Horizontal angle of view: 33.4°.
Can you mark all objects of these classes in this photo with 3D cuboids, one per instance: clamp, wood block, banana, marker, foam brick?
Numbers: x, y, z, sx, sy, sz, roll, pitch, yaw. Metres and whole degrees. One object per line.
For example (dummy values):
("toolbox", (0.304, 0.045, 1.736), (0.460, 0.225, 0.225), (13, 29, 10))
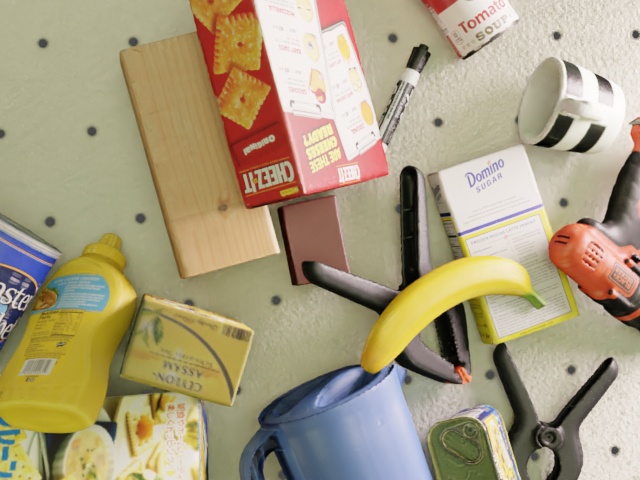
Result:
("clamp", (0.089, 0.046, 1.003), (0.164, 0.036, 0.210), (-49, 115, -27))
("wood block", (-0.111, -0.076, 0.969), (0.090, 0.090, 0.206), (-15, 91, -9))
("clamp", (0.210, 0.181, 1.036), (0.120, 0.039, 0.171), (17, 89, 7))
("banana", (0.117, 0.057, 0.963), (0.197, 0.037, 0.069), (-18, 81, -20))
("marker", (0.076, -0.134, 1.031), (0.020, 0.020, 0.121), (26, 86, -7))
("foam brick", (-0.007, 0.001, 1.001), (0.053, 0.051, 0.078), (-10, 91, -7))

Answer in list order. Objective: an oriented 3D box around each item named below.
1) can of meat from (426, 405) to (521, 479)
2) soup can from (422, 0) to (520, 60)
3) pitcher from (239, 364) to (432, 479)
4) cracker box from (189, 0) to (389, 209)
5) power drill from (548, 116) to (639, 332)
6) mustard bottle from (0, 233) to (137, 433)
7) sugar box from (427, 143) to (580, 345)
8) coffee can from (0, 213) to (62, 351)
("can of meat", (0.146, 0.208, 0.993), (0.058, 0.083, 0.102), (-17, 85, 22))
("soup can", (0.135, -0.231, 1.016), (0.068, 0.068, 0.102), (-35, 95, -7))
("pitcher", (0.038, 0.245, 0.966), (0.149, 0.145, 0.243), (-20, 95, 14))
("cracker box", (-0.027, -0.145, 0.946), (0.072, 0.163, 0.214), (-13, 92, 31))
("power drill", (0.321, -0.011, 1.031), (0.184, 0.057, 0.187), (35, 78, -29))
("mustard bottle", (-0.213, 0.074, 0.939), (0.096, 0.058, 0.191), (-5, 50, 26))
("sugar box", (0.176, 0.004, 1.030), (0.093, 0.048, 0.176), (-18, 90, -10))
("coffee can", (-0.307, 0.044, 0.933), (0.102, 0.103, 0.140), (31, 85, -7))
